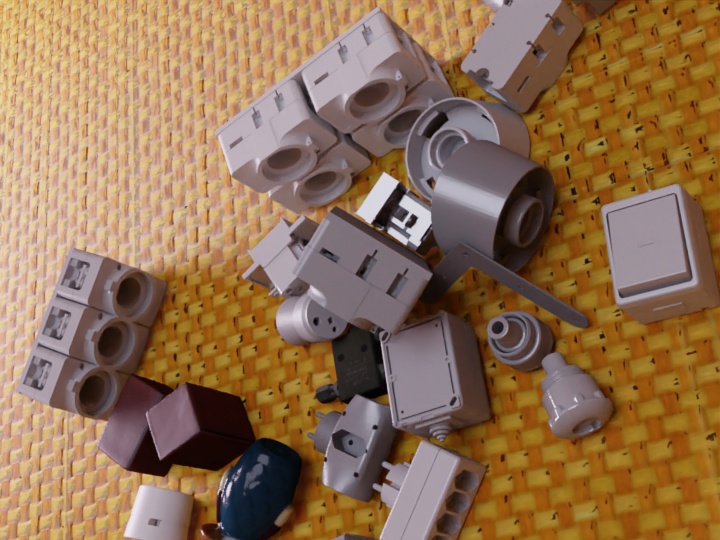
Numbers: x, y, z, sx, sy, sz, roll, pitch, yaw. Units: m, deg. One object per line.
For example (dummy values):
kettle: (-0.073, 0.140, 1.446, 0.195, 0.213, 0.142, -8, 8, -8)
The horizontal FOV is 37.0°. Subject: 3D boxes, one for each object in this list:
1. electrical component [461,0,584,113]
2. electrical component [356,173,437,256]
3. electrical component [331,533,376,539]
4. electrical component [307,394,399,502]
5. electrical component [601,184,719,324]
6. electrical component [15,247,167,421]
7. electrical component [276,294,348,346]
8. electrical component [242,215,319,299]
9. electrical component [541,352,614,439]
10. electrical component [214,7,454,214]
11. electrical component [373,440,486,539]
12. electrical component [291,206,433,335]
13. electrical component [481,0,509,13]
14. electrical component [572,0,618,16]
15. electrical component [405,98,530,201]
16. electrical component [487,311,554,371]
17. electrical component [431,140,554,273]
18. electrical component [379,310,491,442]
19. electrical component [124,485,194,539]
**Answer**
electrical component: (0.137, -0.184, 0.896, 0.050, 0.056, 0.089, 38, 96, 38)
electrical component: (0.038, -0.044, 0.905, 0.064, 0.081, 0.042, 37, 95, 15)
electrical component: (-0.004, 0.255, 0.833, 0.056, 0.050, 0.089, -29, 59, 23)
electrical component: (-0.011, 0.140, 0.885, 0.079, 0.043, 0.077, 19, 84, 37)
electrical component: (0.215, -0.018, 0.778, 0.062, 0.061, 0.096, -17, 64, 29)
electrical component: (-0.258, 0.065, 1.054, 0.062, 0.089, 0.150, 13, 81, 37)
electrical component: (-0.041, 0.042, 0.930, 0.055, 0.045, 0.045, -15, 62, 58)
electrical component: (-0.061, -0.006, 0.976, 0.081, 0.042, 0.063, -45, 58, 13)
electrical component: (0.154, 0.090, 0.791, 0.048, 0.048, 0.062, -37, 50, 18)
electrical component: (-0.020, -0.132, 0.953, 0.186, 0.105, 0.060, -34, 57, 20)
electrical component: (0.042, 0.173, 0.834, 0.076, 0.047, 0.083, 21, 85, 38)
electrical component: (0.000, 0.000, 0.850, 0.089, 0.150, 0.061, 31, 95, -2)
electrical component: (0.130, -0.246, 0.926, 0.055, 0.055, 0.047, -44, 58, 13)
electrical component: (0.181, -0.253, 0.870, 0.056, 0.089, 0.050, -39, 55, 17)
electrical component: (0.090, -0.098, 0.907, 0.099, 0.064, 0.099, -3, 85, 34)
electrical component: (0.118, 0.051, 0.818, 0.043, 0.062, 0.043, -12, 66, 30)
electrical component: (0.106, -0.047, 0.840, 0.064, 0.099, 0.099, 24, 87, 32)
electrical component: (0.062, 0.090, 0.843, 0.062, 0.061, 0.096, -22, 62, 26)
electrical component: (-0.178, 0.221, 0.964, 0.055, 0.055, 0.047, 0, 69, 34)
